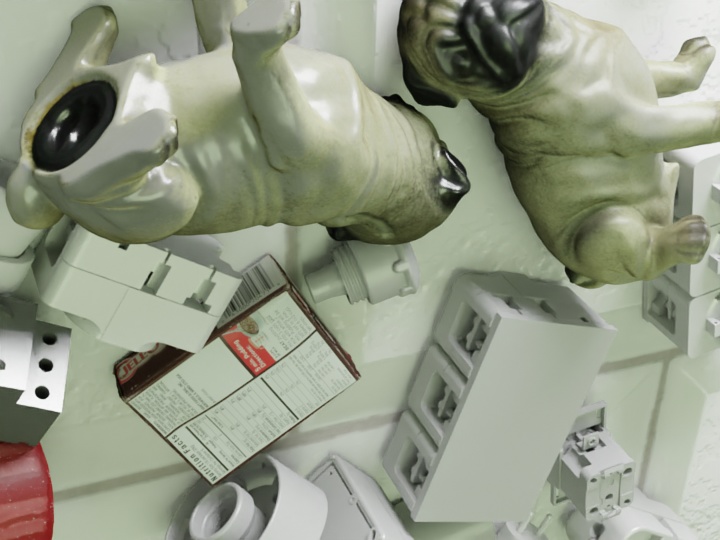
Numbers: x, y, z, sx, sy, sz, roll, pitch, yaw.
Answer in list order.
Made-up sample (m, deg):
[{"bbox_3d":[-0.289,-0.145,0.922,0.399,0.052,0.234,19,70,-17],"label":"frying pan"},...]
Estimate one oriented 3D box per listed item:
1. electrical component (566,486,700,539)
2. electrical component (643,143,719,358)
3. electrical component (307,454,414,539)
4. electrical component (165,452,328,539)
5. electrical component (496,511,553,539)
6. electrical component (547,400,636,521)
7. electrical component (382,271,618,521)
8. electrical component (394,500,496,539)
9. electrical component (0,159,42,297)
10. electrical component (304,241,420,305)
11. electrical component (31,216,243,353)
[{"bbox_3d":[0.207,0.202,0.817,0.095,0.059,0.053,23,107,-34],"label":"electrical component"},{"bbox_3d":[0.237,-0.026,0.692,0.089,0.061,0.150,-19,125,-14],"label":"electrical component"},{"bbox_3d":[-0.003,0.176,0.680,0.062,0.096,0.061,-45,129,5],"label":"electrical component"},{"bbox_3d":[-0.067,0.159,0.642,0.099,0.099,0.064,-41,121,3],"label":"electrical component"},{"bbox_3d":[0.114,0.208,0.786,0.077,0.044,0.079,17,110,-32],"label":"electrical component"},{"bbox_3d":[0.160,0.137,0.753,0.042,0.063,0.081,-17,124,-16],"label":"electrical component"},{"bbox_3d":[0.084,0.082,0.685,0.089,0.061,0.150,7,115,-28],"label":"electrical component"},{"bbox_3d":[0.052,0.196,0.749,0.077,0.044,0.079,-19,125,-14],"label":"electrical component"},{"bbox_3d":[-0.174,-0.020,0.514,0.045,0.045,0.055,20,109,-33],"label":"electrical component"},{"bbox_3d":[0.000,0.000,0.609,0.062,0.048,0.048,-21,126,-4],"label":"electrical component"},{"bbox_3d":[-0.116,0.004,0.551,0.089,0.050,0.055,22,107,-33],"label":"electrical component"}]
